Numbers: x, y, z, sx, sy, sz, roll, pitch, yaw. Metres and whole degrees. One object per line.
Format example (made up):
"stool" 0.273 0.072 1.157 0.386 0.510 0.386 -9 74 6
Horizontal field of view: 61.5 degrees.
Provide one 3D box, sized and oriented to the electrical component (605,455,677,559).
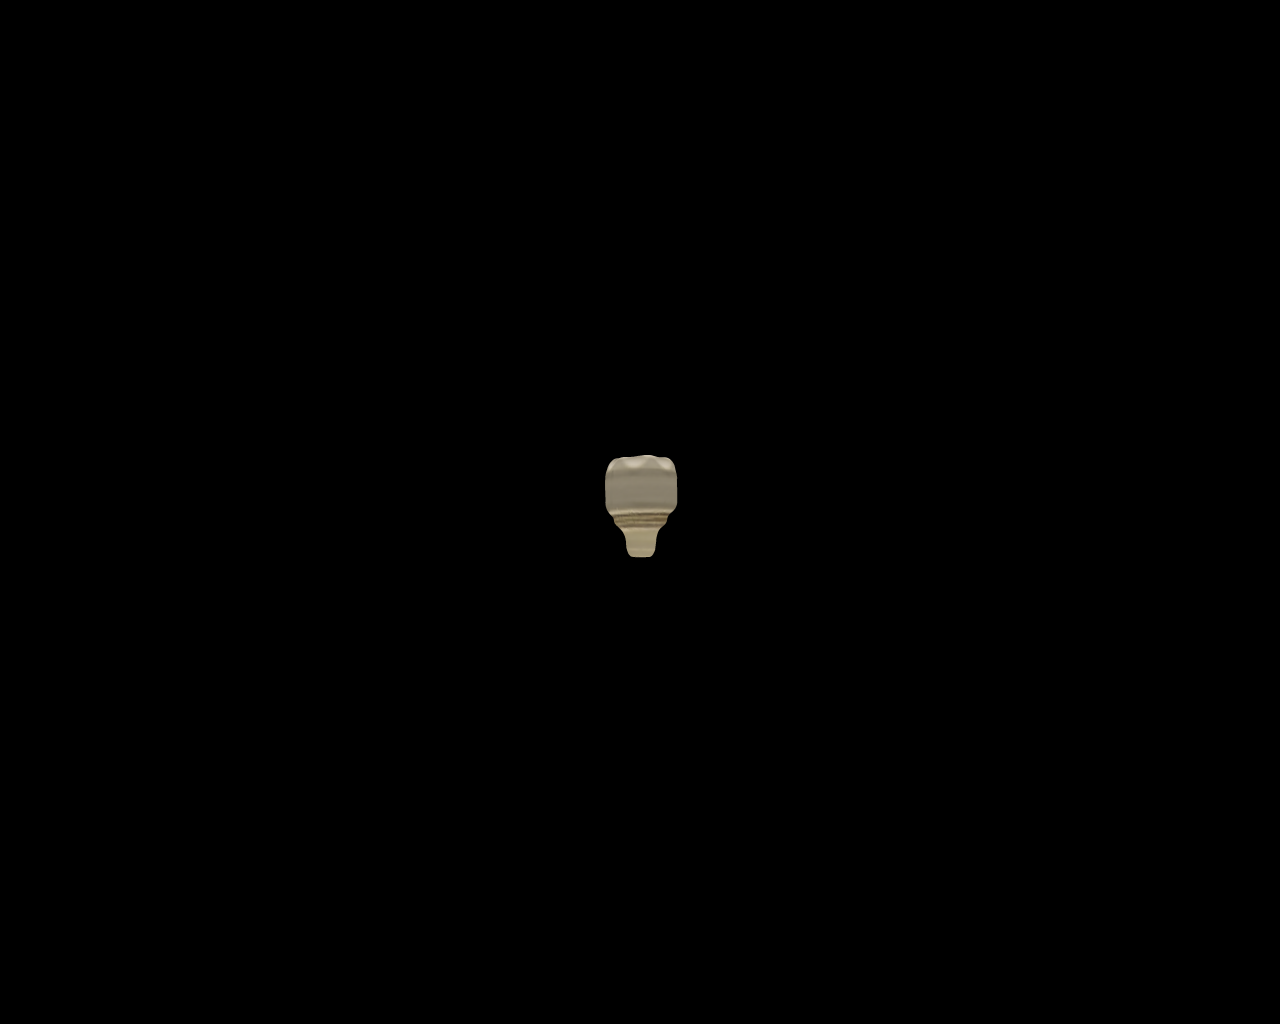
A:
"electrical component" 0.001 -0.003 0.650 0.043 0.062 0.043 0 -4 0
